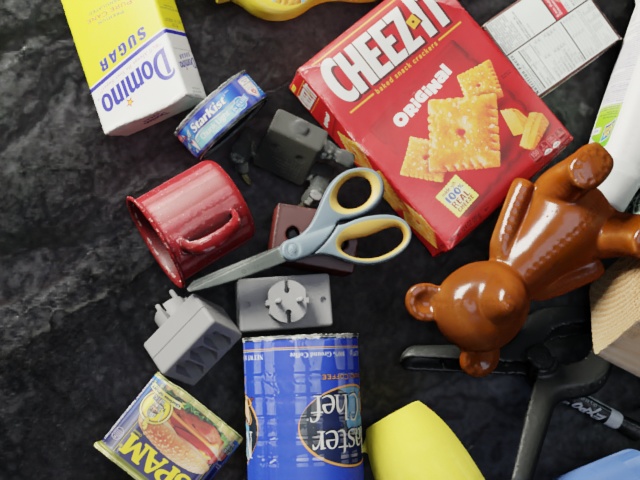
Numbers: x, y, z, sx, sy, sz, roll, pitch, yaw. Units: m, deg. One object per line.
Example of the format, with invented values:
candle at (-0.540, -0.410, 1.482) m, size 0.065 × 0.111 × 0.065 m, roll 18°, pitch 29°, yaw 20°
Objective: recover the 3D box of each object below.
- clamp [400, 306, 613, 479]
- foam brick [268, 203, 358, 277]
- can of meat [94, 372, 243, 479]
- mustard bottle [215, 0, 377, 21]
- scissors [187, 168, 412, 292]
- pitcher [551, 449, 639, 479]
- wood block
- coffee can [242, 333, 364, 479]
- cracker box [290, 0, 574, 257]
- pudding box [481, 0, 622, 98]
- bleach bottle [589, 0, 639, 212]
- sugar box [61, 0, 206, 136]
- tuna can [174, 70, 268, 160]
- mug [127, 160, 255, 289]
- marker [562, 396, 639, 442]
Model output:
clamp at (0.200, 0.126, 0.967) m, size 0.209 × 0.036 × 0.165 m, roll -22°, pitch 56°, yaw -17°
foam brick at (-0.006, 0.001, 0.968) m, size 0.078 × 0.051 × 0.053 m, roll 9°, pitch 82°, yaw -8°
can of meat at (-0.130, 0.177, 0.928) m, size 0.102 × 0.057 × 0.084 m, roll 39°, pitch 77°, yaw -3°
mustard bottle at (-0.027, -0.255, 0.991) m, size 0.191 × 0.058 × 0.096 m, roll -15°, pitch 92°, yaw -10°
scissors at (-0.019, -0.011, 0.932) m, size 0.201 × 0.016 × 0.096 m, roll -5°, pitch 84°, yaw -9°
pitcher at (0.200, 0.287, 0.937) m, size 0.242 × 0.149 × 0.145 m, roll -21°, pitch 69°, yaw -14°
wood block at (0.353, 0.090, 0.955) m, size 0.206 × 0.090 × 0.090 m, roll 27°, pitch 41°, yaw -15°
coffee can at (-0.014, 0.153, 0.923) m, size 0.102 × 0.103 × 0.140 m, roll -1°, pitch 83°, yaw -9°
cracker box at (0.103, -0.118, 0.988) m, size 0.164 × 0.072 × 0.213 m, roll -40°, pitch 90°, yaw -11°
pudding box at (0.219, -0.196, 1.032) m, size 0.113 × 0.039 × 0.090 m, roll -35°, pitch 90°, yaw -9°
bleach bottle at (0.298, -0.123, 1.015) m, size 0.068 × 0.102 × 0.251 m, roll 23°, pitch 89°, yaw -2°
sugar box at (-0.173, -0.190, 0.951) m, size 0.093 × 0.048 × 0.176 m, roll -21°, pitch 83°, yaw 23°
tuna can at (-0.088, -0.110, 0.952) m, size 0.086 × 0.086 × 0.034 m, roll -43°, pitch 93°, yaw -11°
mug at (-0.106, -0.015, 0.926) m, size 0.081 × 0.117 × 0.093 m, roll -32°, pitch 112°, yaw -16°
marker at (0.254, 0.157, 1.006) m, size 0.121 × 0.020 × 0.020 m, roll 28°, pitch 80°, yaw -5°
